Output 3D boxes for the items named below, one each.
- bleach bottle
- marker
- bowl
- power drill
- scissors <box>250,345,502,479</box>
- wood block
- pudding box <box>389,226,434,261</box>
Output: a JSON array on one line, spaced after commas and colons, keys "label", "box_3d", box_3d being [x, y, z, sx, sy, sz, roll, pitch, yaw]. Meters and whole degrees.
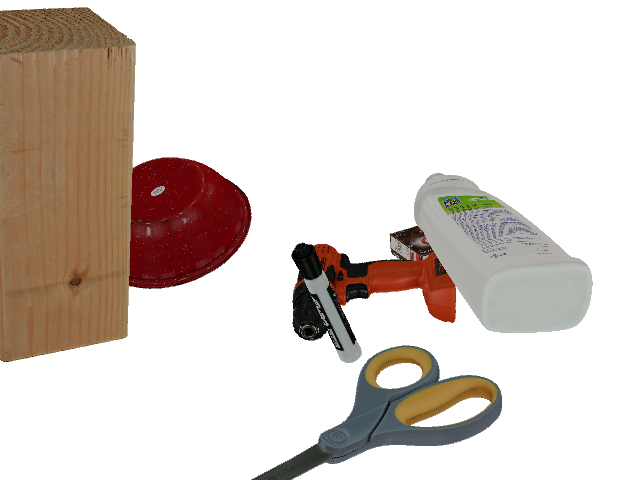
[{"label": "bleach bottle", "box_3d": [0.155, -0.004, 0.999, 0.102, 0.068, 0.251, -3, 26, -11]}, {"label": "marker", "box_3d": [0.005, 0.049, 0.834, 0.020, 0.121, 0.020, -15, 37, 12]}, {"label": "bowl", "box_3d": [-0.151, -0.030, 1.029, 0.162, 0.162, 0.055, 0, -44, 13]}, {"label": "power drill", "box_3d": [0.062, 0.059, 1.239, 0.187, 0.057, 0.184, 1, 28, 5]}, {"label": "scissors", "box_3d": [0.009, 0.106, 0.623, 0.201, 0.016, 0.096, -12, 30, -18]}, {"label": "wood block", "box_3d": [-0.179, -0.037, 0.692, 0.090, 0.206, 0.090, -10, 31, -30]}, {"label": "pudding box", "box_3d": [0.174, 0.007, 1.597, 0.113, 0.039, 0.090, -18, 28, -22]}]
